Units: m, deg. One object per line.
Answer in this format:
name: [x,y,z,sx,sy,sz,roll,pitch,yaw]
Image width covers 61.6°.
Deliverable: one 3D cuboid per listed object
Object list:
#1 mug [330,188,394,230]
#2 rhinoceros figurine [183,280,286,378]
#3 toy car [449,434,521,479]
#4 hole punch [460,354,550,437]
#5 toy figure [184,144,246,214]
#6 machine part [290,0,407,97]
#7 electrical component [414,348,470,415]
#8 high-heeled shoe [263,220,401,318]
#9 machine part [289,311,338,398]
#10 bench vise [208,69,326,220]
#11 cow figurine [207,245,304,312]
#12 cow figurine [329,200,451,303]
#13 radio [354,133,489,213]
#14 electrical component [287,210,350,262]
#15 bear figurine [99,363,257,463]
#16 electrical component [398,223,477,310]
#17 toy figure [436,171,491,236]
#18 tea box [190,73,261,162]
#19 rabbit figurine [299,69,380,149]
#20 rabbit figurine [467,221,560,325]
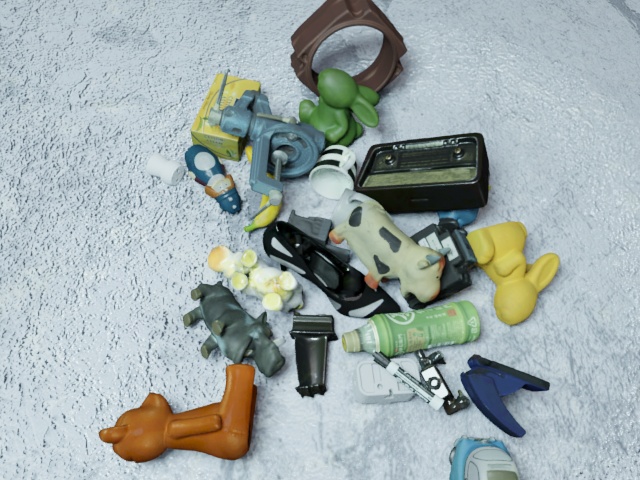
mug: [0.080,-0.042,0.965,0.107,0.109,0.081,26,55,-5]
rhinoceros figurine: [-0.131,0.140,0.834,0.112,0.073,0.191,-5,36,-48]
toy car: [0.239,0.348,0.739,0.109,0.102,0.162,7,60,-3]
hole punch: [0.263,0.231,0.803,0.116,0.142,0.092,23,81,15]
toy figure: [-0.198,-0.112,1.003,0.064,0.057,0.154,-43,69,9]
machine part: [0.057,-0.374,1.086,0.201,0.200,0.087,-34,48,26]
electrical component: [0.189,0.218,0.837,0.045,0.078,0.102,-29,58,5]
high-heeled shoe: [0.024,0.045,0.875,0.249,0.145,0.086,18,56,7]
machine part: [-0.012,0.179,0.854,0.084,0.039,0.139,8,56,-7]
bench vise: [-0.095,-0.161,0.948,0.223,0.129,0.241,21,47,-24]
cow figurine: [-0.104,0.062,0.890,0.168,0.098,0.068,28,84,23]
cow figurine: [0.121,0.018,0.867,0.195,0.127,0.085,50,32,14]
radio: [0.190,-0.121,0.984,0.230,0.073,0.131,0,52,27]
electrical component: [-0.002,-0.003,0.945,0.119,0.074,0.048,13,59,7]
bear figurine: [-0.191,0.245,0.750,0.196,0.120,0.132,3,55,2]
electrical component: [0.193,0.041,0.908,0.058,0.134,0.115,17,48,-50]
toy figure: [0.267,-0.089,1.024,0.089,0.082,0.180,14,62,25]
tea box: [-0.185,-0.248,1.080,0.098,0.068,0.169,11,57,1]
rabbit figurine: [0.037,-0.252,1.046,0.159,0.170,0.121,6,59,-2]
rabbit figurine: [0.327,0.060,0.938,0.162,0.122,0.173,-8,73,-22]
